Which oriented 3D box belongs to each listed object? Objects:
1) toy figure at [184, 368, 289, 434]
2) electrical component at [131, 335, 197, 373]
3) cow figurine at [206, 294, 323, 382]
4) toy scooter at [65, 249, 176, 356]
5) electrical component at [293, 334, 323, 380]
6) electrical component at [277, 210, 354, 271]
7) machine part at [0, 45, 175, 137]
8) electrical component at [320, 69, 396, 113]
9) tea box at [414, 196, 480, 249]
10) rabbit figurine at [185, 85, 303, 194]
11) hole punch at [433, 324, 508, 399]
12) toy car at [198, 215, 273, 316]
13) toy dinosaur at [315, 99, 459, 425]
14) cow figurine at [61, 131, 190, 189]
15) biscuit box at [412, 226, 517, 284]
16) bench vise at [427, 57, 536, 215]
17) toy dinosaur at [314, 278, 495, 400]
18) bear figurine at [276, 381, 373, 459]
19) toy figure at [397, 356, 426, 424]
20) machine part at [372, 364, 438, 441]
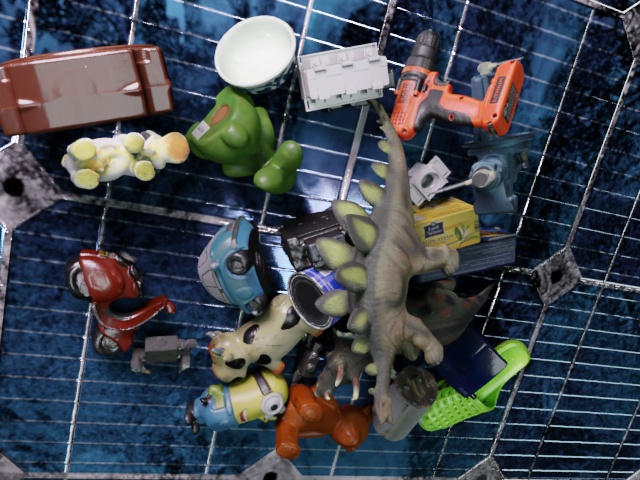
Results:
[{"bbox_3d":[-0.144,0.281,0.944,0.180,0.082,0.089,-12,68,-3],"label":"toy figure"},{"bbox_3d":[-0.259,0.192,0.890,0.102,0.045,0.078,3,151,-22],"label":"electrical component"},{"bbox_3d":[-0.106,0.169,0.918,0.195,0.086,0.127,-42,120,3],"label":"cow figurine"},{"bbox_3d":[-0.305,0.088,0.839,0.135,0.075,0.183,-15,114,-10],"label":"toy scooter"},{"bbox_3d":[-0.023,0.217,0.968,0.021,0.063,0.094,18,102,-21],"label":"electrical component"},{"bbox_3d":[-0.002,-0.003,0.865,0.115,0.134,0.058,-20,110,-10],"label":"electrical component"},{"bbox_3d":[-0.292,-0.192,0.682,0.201,0.201,0.087,-11,108,-12],"label":"machine part"},{"bbox_3d":[0.054,-0.248,0.848,0.119,0.048,0.074,-17,111,-11],"label":"electrical component"},{"bbox_3d":[0.178,-0.018,0.933,0.170,0.098,0.068,-13,110,-10],"label":"tea box"},{"bbox_3d":[-0.088,-0.132,0.804,0.170,0.159,0.121,40,84,-38],"label":"rabbit figurine"},{"bbox_3d":[0.278,0.226,1.021,0.116,0.092,0.142,-44,83,-3],"label":"hole punch"},{"bbox_3d":[-0.141,0.046,0.866,0.103,0.109,0.161,-8,123,9],"label":"toy car"},{"bbox_3d":[0.098,0.020,0.783,0.198,0.105,0.471,18,68,-27],"label":"toy dinosaur"},{"bbox_3d":[-0.279,-0.120,0.778,0.167,0.098,0.068,-15,106,-31],"label":"cow figurine"},{"bbox_3d":[0.257,0.025,0.990,0.203,0.059,0.062,-10,110,-14],"label":"biscuit box"},{"bbox_3d":[0.277,-0.167,0.876,0.223,0.129,0.240,-20,104,-46],"label":"bench vise"},{"bbox_3d":[0.167,0.146,0.932,0.405,0.192,0.131,-17,113,-9],"label":"toy dinosaur"},{"bbox_3d":[0.018,0.344,0.989,0.196,0.132,0.120,30,98,-17],"label":"bear figurine"},{"bbox_3d":[0.179,0.300,1.058,0.058,0.064,0.154,-26,125,-48],"label":"toy figure"},{"bbox_3d":[0.149,0.294,0.961,0.079,0.079,0.243,-5,142,-15],"label":"machine part"}]
